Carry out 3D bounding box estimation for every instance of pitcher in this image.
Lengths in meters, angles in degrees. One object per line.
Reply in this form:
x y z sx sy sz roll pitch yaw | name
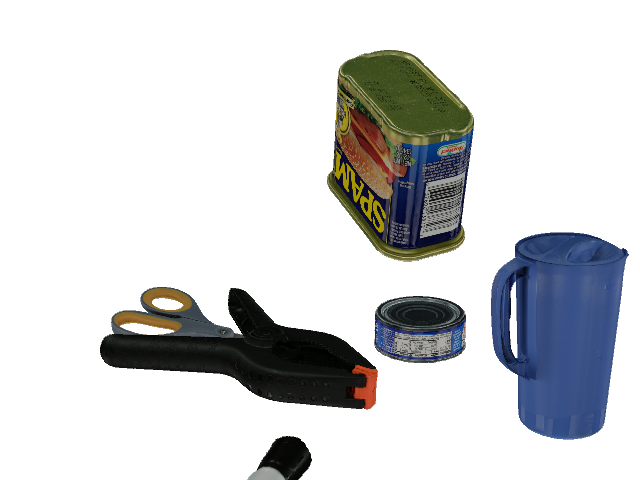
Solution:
0.295 0.119 1.322 0.149 0.243 0.144 5 18 19 | pitcher

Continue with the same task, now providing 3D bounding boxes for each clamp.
-0.042 0.084 0.836 0.210 0.036 0.164 11 20 27 | clamp

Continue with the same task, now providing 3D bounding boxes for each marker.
-0.033 0.112 0.416 0.020 0.020 0.121 0 21 24 | marker

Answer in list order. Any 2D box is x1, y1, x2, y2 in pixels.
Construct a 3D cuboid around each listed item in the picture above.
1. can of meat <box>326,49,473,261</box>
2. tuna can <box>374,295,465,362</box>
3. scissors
0.046 -0.052 0.626 0.057 0.084 0.102 -14 41 -20 | can of meat
0.093 0.081 0.993 0.086 0.034 0.086 -1 18 0 | tuna can
-0.099 0.081 1.033 0.201 0.016 0.096 5 31 0 | scissors
